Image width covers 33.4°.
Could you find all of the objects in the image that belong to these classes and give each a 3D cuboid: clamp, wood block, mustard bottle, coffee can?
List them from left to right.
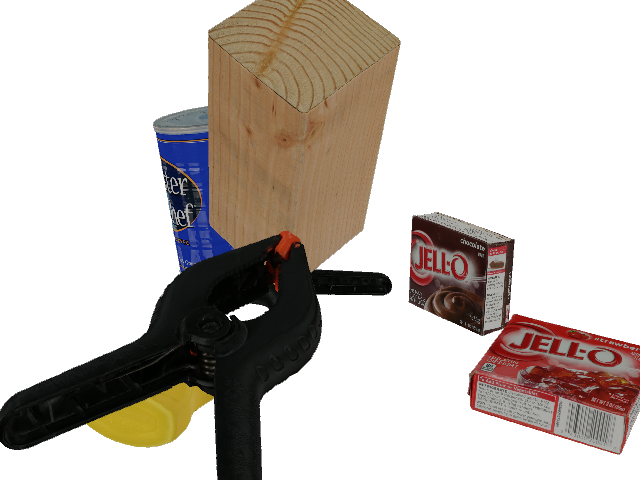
[{"bbox_3d":[-0.143,0.130,1.027,0.096,0.058,0.191,8,19,17],"label":"mustard bottle"},{"bbox_3d":[-0.087,-0.045,0.957,0.103,0.140,0.103,-7,16,2],"label":"coffee can"},{"bbox_3d":[-0.043,0.058,0.475,0.120,0.039,0.171,29,48,22],"label":"clamp"},{"bbox_3d":[-0.048,0.054,1.171,0.210,0.036,0.164,17,31,25],"label":"clamp"},{"bbox_3d":[-0.019,-0.068,0.746,0.090,0.090,0.206,-38,-23,-26],"label":"wood block"}]

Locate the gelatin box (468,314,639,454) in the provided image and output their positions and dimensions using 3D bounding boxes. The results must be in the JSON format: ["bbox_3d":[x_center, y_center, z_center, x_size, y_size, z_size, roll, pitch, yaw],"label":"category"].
[{"bbox_3d":[0.138,0.078,0.607,0.089,0.030,0.073,14,30,25],"label":"gelatin box"}]

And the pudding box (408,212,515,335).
[{"bbox_3d":[0.131,0.029,1.010,0.039,0.090,0.114,-12,20,-34],"label":"pudding box"}]
